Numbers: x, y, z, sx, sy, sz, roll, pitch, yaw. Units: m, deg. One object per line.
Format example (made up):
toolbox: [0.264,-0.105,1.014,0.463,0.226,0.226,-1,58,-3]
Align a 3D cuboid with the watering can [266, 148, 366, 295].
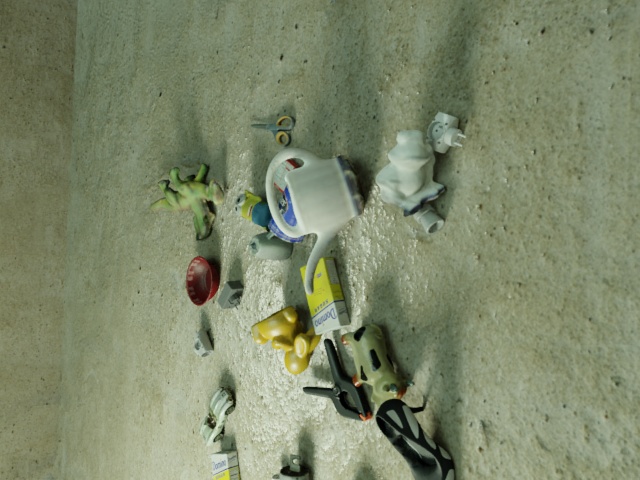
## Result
watering can: [0.004,-0.062,1.227,0.224,0.347,0.104,-18,2,-2]

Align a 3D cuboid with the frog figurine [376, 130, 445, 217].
frog figurine: [0.177,-0.148,1.067,0.137,0.157,0.124,-26,21,-3]

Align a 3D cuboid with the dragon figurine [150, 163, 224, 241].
dragon figurine: [-0.450,-0.109,1.760,0.123,0.245,0.404,-7,-22,-46]
